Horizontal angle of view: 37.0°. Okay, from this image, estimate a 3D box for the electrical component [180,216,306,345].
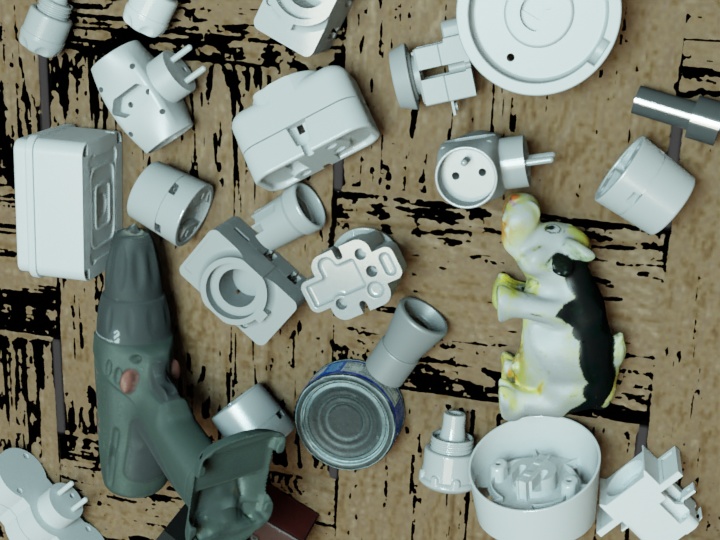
[{"bbox_3d":[-0.090,0.009,0.847,0.089,0.055,0.050,43,111,0],"label":"electrical component"}]

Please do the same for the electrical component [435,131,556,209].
[{"bbox_3d":[0.098,-0.075,0.762,0.079,0.077,0.043,-7,104,16],"label":"electrical component"}]

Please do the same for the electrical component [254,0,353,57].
[{"bbox_3d":[-0.032,-0.204,0.770,0.050,0.055,0.089,31,111,4],"label":"electrical component"}]

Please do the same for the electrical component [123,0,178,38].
[{"bbox_3d":[-0.152,-0.209,0.811,0.035,0.035,0.061,33,109,4],"label":"electrical component"}]

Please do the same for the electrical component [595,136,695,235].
[{"bbox_3d":[0.200,-0.058,0.753,0.047,0.055,0.055,35,111,-2],"label":"electrical component"}]

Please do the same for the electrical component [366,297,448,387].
[{"bbox_3d":[0.033,0.059,0.838,0.044,0.044,0.065,35,116,3],"label":"electrical component"}]

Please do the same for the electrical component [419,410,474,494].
[{"bbox_3d":[0.072,0.143,0.851,0.048,0.048,0.062,7,100,13],"label":"electrical component"}]

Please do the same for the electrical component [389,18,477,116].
[{"bbox_3d":[0.052,-0.142,0.772,0.055,0.048,0.066,-11,103,10],"label":"electrical component"}]

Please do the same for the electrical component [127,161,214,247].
[{"bbox_3d":[-0.150,-0.053,0.846,0.047,0.055,0.055,28,111,9],"label":"electrical component"}]

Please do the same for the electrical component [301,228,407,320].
[{"bbox_3d":[0.000,0.000,0.820,0.078,0.057,0.058,-24,99,20],"label":"electrical component"}]

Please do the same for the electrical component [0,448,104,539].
[{"bbox_3d":[-0.273,0.214,0.957,0.074,0.052,0.138,-38,94,21],"label":"electrical component"}]

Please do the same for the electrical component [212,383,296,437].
[{"bbox_3d":[-0.088,0.126,0.882,0.055,0.055,0.047,-36,91,21],"label":"electrical component"}]

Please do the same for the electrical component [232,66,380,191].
[{"bbox_3d":[-0.042,-0.107,0.792,0.095,0.054,0.059,-26,79,11],"label":"electrical component"}]

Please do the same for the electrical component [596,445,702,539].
[{"bbox_3d":[0.222,0.178,0.822,0.064,0.042,0.081,45,112,-3],"label":"electrical component"}]

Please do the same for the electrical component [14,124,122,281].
[{"bbox_3d":[-0.231,-0.054,0.854,0.057,0.078,0.113,7,107,10],"label":"electrical component"}]

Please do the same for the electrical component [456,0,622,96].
[{"bbox_3d":[0.124,-0.176,0.734,0.108,0.060,0.108,4,107,14],"label":"electrical component"}]

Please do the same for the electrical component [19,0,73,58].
[{"bbox_3d":[-0.240,-0.198,0.837,0.035,0.035,0.061,30,108,5],"label":"electrical component"}]

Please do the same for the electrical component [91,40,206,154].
[{"bbox_3d":[-0.154,-0.142,0.826,0.079,0.043,0.077,-31,96,21],"label":"electrical component"}]

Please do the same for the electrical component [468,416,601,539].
[{"bbox_3d":[0.132,0.161,0.813,0.099,0.099,0.064,-1,112,15],"label":"electrical component"}]

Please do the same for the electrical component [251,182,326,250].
[{"bbox_3d":[-0.056,-0.040,0.833,0.046,0.040,0.040,-27,97,26],"label":"electrical component"}]
